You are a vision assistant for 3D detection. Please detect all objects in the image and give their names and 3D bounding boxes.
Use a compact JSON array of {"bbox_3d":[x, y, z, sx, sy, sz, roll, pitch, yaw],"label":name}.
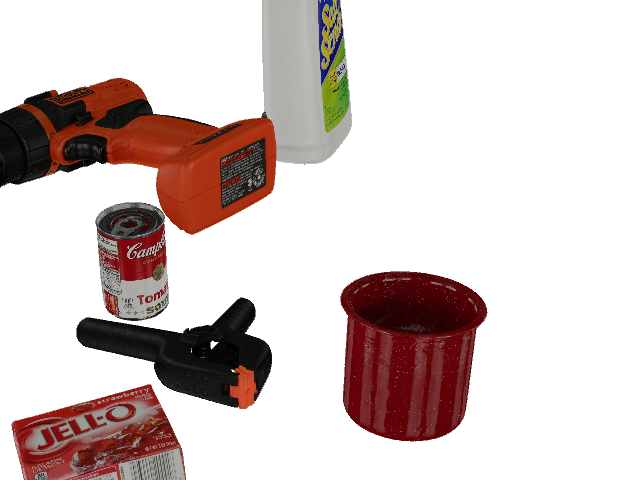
[{"bbox_3d":[-0.190,0.022,1.082,0.068,0.102,0.068,1,31,-1],"label":"soup can"},{"bbox_3d":[-0.018,-0.200,0.927,0.068,0.251,0.102,8,33,20],"label":"bleach bottle"},{"bbox_3d":[-0.091,0.088,0.887,0.164,0.036,0.210,-10,16,-31],"label":"clamp"},{"bbox_3d":[0.059,0.071,0.702,0.093,0.081,0.117,7,24,10],"label":"mug"},{"bbox_3d":[-0.132,0.124,0.632,0.089,0.030,0.073,-13,26,-18],"label":"gelatin box"},{"bbox_3d":[-0.139,-0.059,0.720,0.188,0.057,0.184,17,32,30],"label":"power drill"}]
